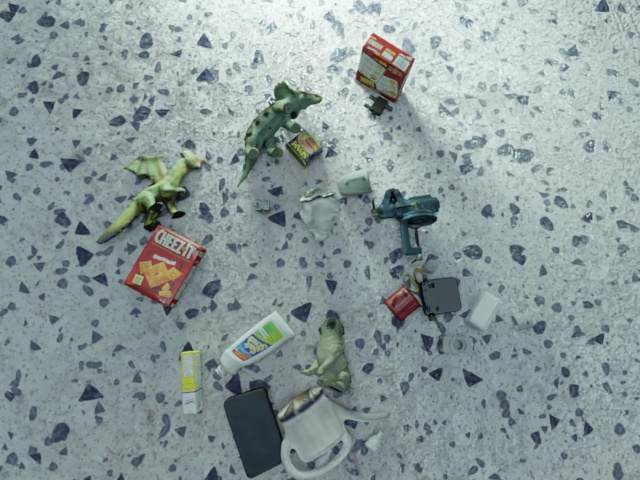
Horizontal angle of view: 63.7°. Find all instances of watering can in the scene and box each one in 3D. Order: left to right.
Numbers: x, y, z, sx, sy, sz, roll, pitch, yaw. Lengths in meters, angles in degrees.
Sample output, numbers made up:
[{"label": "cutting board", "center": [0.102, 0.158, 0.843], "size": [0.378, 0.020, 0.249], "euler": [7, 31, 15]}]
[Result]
[{"label": "watering can", "center": [0.024, 0.536, 1.519], "size": [0.351, 0.103, 0.225], "euler": [-30, 84, -21]}]

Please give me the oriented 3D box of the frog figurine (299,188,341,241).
[{"label": "frog figurine", "center": [0.005, -0.084, 1.664], "size": [0.138, 0.124, 0.156], "euler": [-19, 116, -12]}]

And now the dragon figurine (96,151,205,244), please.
[{"label": "dragon figurine", "center": [-0.561, -0.167, 1.674], "size": [0.411, 0.120, 0.247], "euler": [-25, 63, -8]}]
